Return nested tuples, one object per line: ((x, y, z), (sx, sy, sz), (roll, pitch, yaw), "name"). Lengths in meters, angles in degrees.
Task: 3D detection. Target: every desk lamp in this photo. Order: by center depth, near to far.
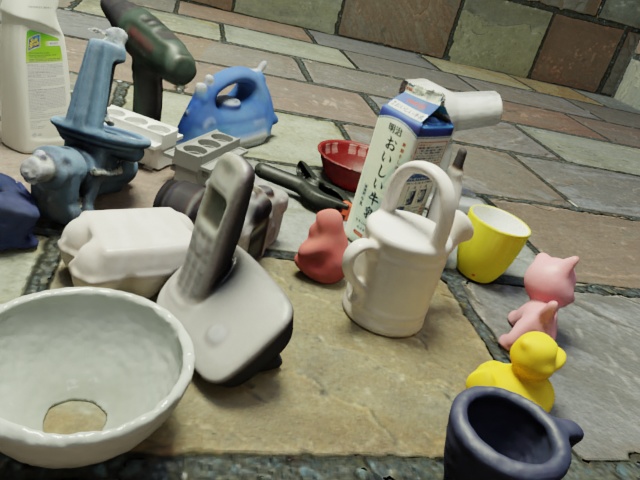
((0.218, -0.167, 1.005), (0.203, 0.213, 0.117), (7, 28, -15), "desk lamp")

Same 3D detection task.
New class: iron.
((-0.172, -0.246, 1.032), (0.118, 0.141, 0.259), (25, 29, 18), "iron")

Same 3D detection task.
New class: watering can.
((0.101, 0.002, 0.650), (0.100, 0.194, 0.173), (28, 30, 23), "watering can")

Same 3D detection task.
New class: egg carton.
((-0.194, 0.015, 0.611), (0.151, 0.069, 0.107), (-7, 34, -36), "egg carton")

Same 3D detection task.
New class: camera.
((-0.125, -0.040, 0.714), (0.136, 0.101, 0.143), (21, 28, 11), "camera")

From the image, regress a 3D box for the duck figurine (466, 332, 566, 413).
((0.203, 0.131, 0.577), (0.105, 0.086, 0.077), (1, 31, -26), "duck figurine")

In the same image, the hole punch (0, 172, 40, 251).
((-0.360, -0.045, 0.614), (0.101, 0.091, 0.108), (-12, 38, -42), "hole punch")

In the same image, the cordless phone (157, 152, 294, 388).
((-0.079, 0.025, 0.523), (0.094, 0.185, 0.147), (-11, 37, -40), "cordless phone")

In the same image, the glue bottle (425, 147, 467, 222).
((0.172, -0.049, 0.803), (0.037, 0.173, 0.078), (16, 27, 2), "glue bottle")

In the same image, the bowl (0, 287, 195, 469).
((-0.182, 0.110, 0.432), (0.167, 0.075, 0.167), (12, 27, -6), "bowl")

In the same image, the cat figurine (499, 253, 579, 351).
((0.274, 0.070, 0.693), (0.067, 0.118, 0.128), (23, 28, 14), "cat figurine")

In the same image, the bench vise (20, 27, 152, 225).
((-0.268, -0.134, 0.688), (0.122, 0.220, 0.207), (9, 28, -12), "bench vise")

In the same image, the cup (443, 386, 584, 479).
((0.144, 0.178, 0.451), (0.118, 0.095, 0.091), (3, 30, -22), "cup")

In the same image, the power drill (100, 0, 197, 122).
((-0.298, -0.275, 0.948), (0.228, 0.208, 0.076), (31, 32, 29), "power drill")

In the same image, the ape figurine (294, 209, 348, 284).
((0.007, 0.003, 0.711), (0.078, 0.092, 0.076), (-9, 36, -38), "ape figurine")
